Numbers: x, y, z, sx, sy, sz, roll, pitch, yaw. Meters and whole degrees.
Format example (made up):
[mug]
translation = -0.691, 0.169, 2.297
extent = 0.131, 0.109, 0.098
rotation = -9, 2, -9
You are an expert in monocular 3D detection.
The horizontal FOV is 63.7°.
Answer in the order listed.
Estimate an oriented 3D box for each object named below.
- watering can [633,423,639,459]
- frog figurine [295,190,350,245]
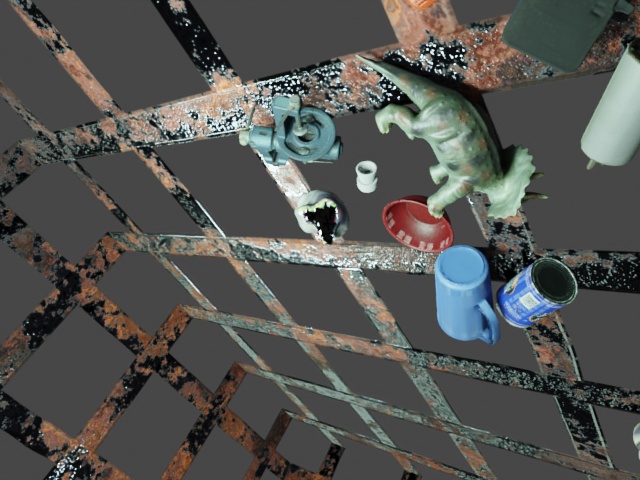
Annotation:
[watering can]
translation = 0.911, 0.516, 1.213
extent = 0.223, 0.106, 0.343
rotation = 40, -32, -10
[frog figurine]
translation = 0.004, -0.064, 1.266
extent = 0.137, 0.122, 0.160
rotation = 28, 6, -7
